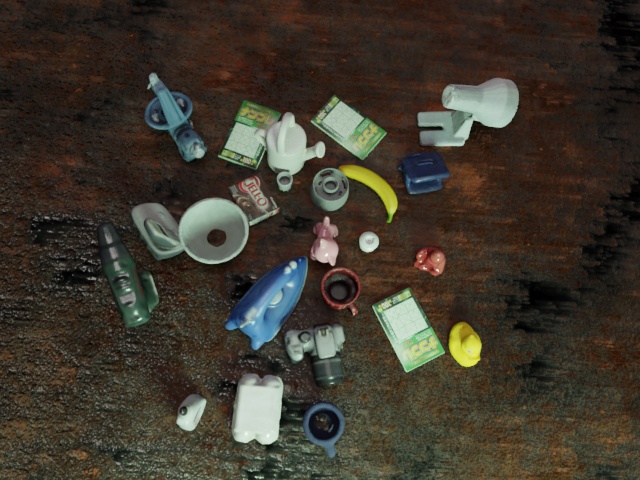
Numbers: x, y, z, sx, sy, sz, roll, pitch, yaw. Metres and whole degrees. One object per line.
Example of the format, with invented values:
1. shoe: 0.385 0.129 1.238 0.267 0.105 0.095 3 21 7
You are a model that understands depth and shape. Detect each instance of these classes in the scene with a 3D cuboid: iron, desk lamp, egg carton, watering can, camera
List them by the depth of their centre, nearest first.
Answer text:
1. egg carton: -0.140 0.378 1.285 0.107 0.069 0.150 5 73 -2
2. camera: -0.004 0.267 1.312 0.143 0.101 0.137 -9 74 -6
3. iron: -0.108 0.121 1.328 0.118 0.141 0.258 35 74 7
4. watering can: -0.075 -0.243 1.413 0.173 0.194 0.101 -3 73 -4
5. desk lamp: 0.371 -0.326 1.458 0.203 0.213 0.118 -3 73 -5

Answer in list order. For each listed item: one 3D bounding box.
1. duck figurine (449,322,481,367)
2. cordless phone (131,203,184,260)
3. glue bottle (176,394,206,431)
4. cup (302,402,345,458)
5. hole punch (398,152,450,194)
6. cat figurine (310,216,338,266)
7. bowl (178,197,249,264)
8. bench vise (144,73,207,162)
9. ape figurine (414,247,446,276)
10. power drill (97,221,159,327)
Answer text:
1. duck figurine: 0.350 0.243 1.350 0.077 0.086 0.104 -10 74 -6
2. cordless phone: -0.386 -0.037 1.335 0.094 0.185 0.147 -37 79 -13
3. glue bottle: -0.281 0.368 1.225 0.037 0.173 0.078 18 73 2
4. cup: 0.010 0.420 1.270 0.092 0.095 0.117 -15 75 -8
5. hole punch: 0.266 -0.181 1.471 0.109 0.091 0.101 -11 74 -7
6. cat figurine: 0.013 0.005 1.384 0.067 0.118 0.128 5 73 -2
7. bowl: -0.254 -0.014 1.394 0.167 0.075 0.167 1 73 -3
8. bench vise: -0.345 -0.306 1.401 0.207 0.220 0.121 35 74 7
9. ape figurine: 0.278 0.047 1.402 0.076 0.092 0.078 -24 76 -10
10. power drill: -0.429 0.089 1.281 0.076 0.208 0.229 -21 75 -9
